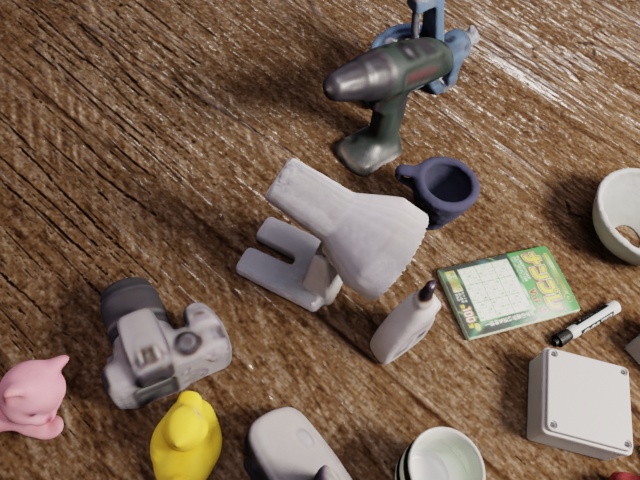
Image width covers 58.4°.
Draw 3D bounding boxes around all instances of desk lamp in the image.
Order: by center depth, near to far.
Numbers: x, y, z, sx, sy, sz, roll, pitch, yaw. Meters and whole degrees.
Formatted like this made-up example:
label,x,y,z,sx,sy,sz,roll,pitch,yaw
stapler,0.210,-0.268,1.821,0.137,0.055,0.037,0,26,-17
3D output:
label,x,y,z,sx,sy,sz,roll,pitch,yaw
desk lamp,0.006,0.002,0.685,0.203,0.213,0.118,25,59,7

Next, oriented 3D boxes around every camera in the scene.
label,x,y,z,sx,sy,sz,roll,pitch,yaw
camera,-0.190,0.103,0.662,0.143,0.101,0.136,-21,64,-19

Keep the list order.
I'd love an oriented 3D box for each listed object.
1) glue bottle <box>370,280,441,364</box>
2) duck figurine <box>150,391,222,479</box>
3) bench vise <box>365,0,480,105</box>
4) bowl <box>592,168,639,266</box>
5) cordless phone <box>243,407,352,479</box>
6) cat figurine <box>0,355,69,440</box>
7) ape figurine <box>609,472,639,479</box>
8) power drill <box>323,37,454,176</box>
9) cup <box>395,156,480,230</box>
label,x,y,z,sx,sy,sz,roll,pitch,yaw
glue bottle,0.109,0.090,0.673,0.078,0.173,0.037,-29,67,-23
duck figurine,-0.145,0.212,0.612,0.077,0.086,0.104,7,59,-4
bench vise,0.164,-0.322,0.899,0.121,0.220,0.208,40,62,15
bowl,0.474,-0.021,0.852,0.167,0.075,0.167,4,59,-6
cordless phone,-0.012,0.225,0.566,0.094,0.185,0.147,-34,69,-24
cat figurine,-0.318,0.168,0.594,0.128,0.118,0.067,-14,62,-16
ape figurine,0.371,0.288,0.641,0.077,0.092,0.076,39,62,15
power drill,0.086,-0.191,0.816,0.230,0.208,0.075,-34,69,-24
cup,0.156,-0.061,0.816,0.117,0.095,0.092,18,58,3
